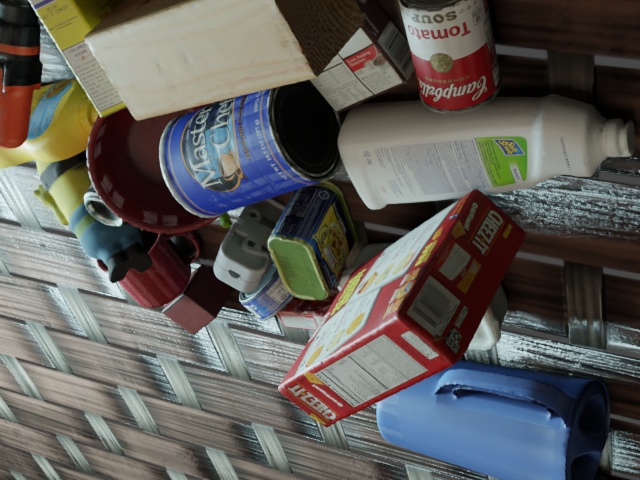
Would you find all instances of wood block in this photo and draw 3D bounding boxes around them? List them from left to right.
[{"bbox_3d":[-0.081,-0.173,0.876,0.207,0.090,0.090,-6,126,40],"label":"wood block"}]

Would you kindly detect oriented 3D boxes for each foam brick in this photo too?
[{"bbox_3d":[-0.153,0.075,1.337,0.051,0.053,0.078,37,146,-11],"label":"foam brick"}]

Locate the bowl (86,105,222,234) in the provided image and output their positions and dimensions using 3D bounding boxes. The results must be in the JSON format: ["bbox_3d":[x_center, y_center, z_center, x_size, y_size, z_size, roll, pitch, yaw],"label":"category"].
[{"bbox_3d":[-0.154,-0.090,1.087,0.162,0.055,0.162,-2,112,-6],"label":"bowl"}]

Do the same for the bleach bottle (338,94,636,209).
[{"bbox_3d":[0.145,-0.077,0.924,0.251,0.068,0.102,1,140,31],"label":"bleach bottle"}]

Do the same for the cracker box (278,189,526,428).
[{"bbox_3d":[0.071,0.067,0.961,0.072,0.164,0.214,41,143,-8],"label":"cracker box"}]

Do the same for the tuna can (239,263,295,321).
[{"bbox_3d":[-0.051,0.048,1.200,0.033,0.086,0.086,42,144,-15],"label":"tuna can"}]

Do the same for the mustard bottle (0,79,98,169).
[{"bbox_3d":[-0.285,-0.127,1.139,0.192,0.096,0.058,-2,143,37],"label":"mustard bottle"}]

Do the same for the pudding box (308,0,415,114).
[{"bbox_3d":[0.017,-0.171,0.918,0.090,0.039,0.113,-17,122,45],"label":"pudding box"}]

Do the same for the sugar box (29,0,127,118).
[{"bbox_3d":[-0.213,-0.209,0.961,0.048,0.093,0.176,-18,117,19],"label":"sugar box"}]

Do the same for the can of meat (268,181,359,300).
[{"bbox_3d":[-0.007,0.001,1.112,0.058,0.083,0.102,7,140,26],"label":"can of meat"}]

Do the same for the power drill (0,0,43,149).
[{"bbox_3d":[-0.364,-0.203,1.096,0.188,0.057,0.184,22,110,28],"label":"power drill"}]

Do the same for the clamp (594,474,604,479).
[{"bbox_3d":[0.340,0.323,1.307,0.210,0.036,0.164,19,146,19],"label":"clamp"}]

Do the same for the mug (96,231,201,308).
[{"bbox_3d":[-0.198,0.023,1.285,0.117,0.093,0.081,-27,130,9],"label":"mug"}]

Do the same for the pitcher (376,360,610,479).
[{"bbox_3d":[0.185,0.193,1.180,0.243,0.144,0.149,8,106,33],"label":"pitcher"}]

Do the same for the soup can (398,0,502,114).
[{"bbox_3d":[0.103,-0.160,0.843,0.069,0.068,0.102,9,139,28],"label":"soup can"}]

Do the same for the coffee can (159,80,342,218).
[{"bbox_3d":[-0.063,-0.086,0.980,0.141,0.102,0.102,-16,126,37],"label":"coffee can"}]

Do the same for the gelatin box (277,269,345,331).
[{"bbox_3d":[0.005,0.066,1.193,0.089,0.073,0.030,4,137,33],"label":"gelatin box"}]

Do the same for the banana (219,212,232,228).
[{"bbox_3d":[-0.166,-0.045,1.189,0.037,0.069,0.198,7,174,-39],"label":"banana"}]
